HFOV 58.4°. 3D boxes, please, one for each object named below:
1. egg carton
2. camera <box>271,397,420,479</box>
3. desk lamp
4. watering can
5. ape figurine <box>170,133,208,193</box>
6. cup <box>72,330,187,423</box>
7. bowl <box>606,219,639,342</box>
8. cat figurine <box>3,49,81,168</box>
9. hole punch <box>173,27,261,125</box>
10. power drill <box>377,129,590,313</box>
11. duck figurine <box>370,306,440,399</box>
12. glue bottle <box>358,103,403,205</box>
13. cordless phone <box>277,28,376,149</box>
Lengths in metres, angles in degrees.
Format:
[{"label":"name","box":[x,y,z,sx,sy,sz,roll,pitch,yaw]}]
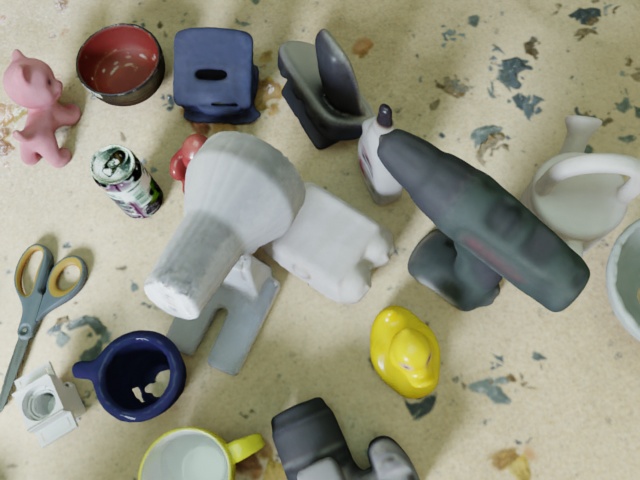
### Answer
[{"label":"egg carton","box":[0.006,0.002,0.672,0.150,0.069,0.107,32,75,13]},{"label":"camera","box":[0.016,0.226,0.576,0.143,0.101,0.136,-23,71,-5]},{"label":"desk lamp","box":[-0.098,0.020,0.594,0.117,0.213,0.203,21,73,10]},{"label":"watering can","box":[0.270,-0.050,0.612,0.101,0.194,0.173,-12,70,-1]},{"label":"ape figurine","box":[-0.146,-0.099,0.703,0.077,0.092,0.076,24,73,11]},{"label":"cup","box":[-0.194,0.149,0.616,0.117,0.095,0.092,3,71,4]},{"label":"bowl","box":[0.389,0.056,0.632,0.167,0.075,0.167,-1,71,3]},{"label":"cat figurine","box":[-0.363,-0.172,0.725,0.067,0.118,0.128,0,71,3]},{"label":"hole punch","box":[-0.133,-0.211,0.742,0.108,0.091,0.101,2,71,4]},{"label":"power drill","box":[0.150,-0.001,0.593,0.229,0.208,0.076,35,76,14]},{"label":"duck figurine","box":[0.094,0.117,0.619,0.077,0.086,0.104,-20,71,-4]},{"label":"glue bottle","box":[0.070,-0.105,0.652,0.037,0.173,0.078,-23,71,-5]},{"label":"cordless phone","box":[0.005,-0.208,0.685,0.094,0.185,0.147,-33,72,-8]}]
